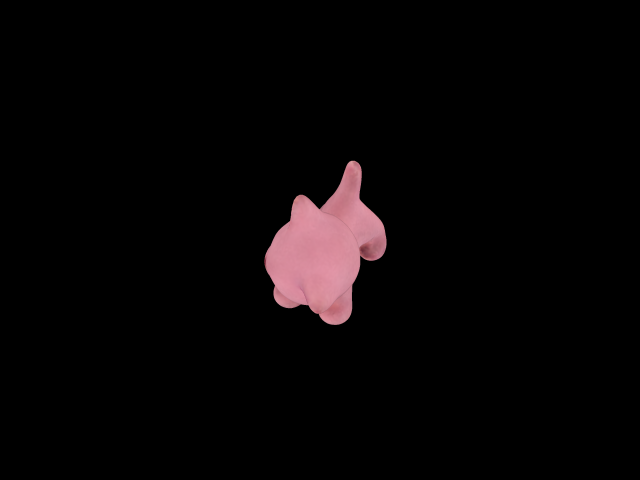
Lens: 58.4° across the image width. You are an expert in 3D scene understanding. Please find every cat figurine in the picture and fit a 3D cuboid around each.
[{"bbox_3d":[0.004,0.001,0.400,0.067,0.118,0.128,20,59,13],"label":"cat figurine"}]
